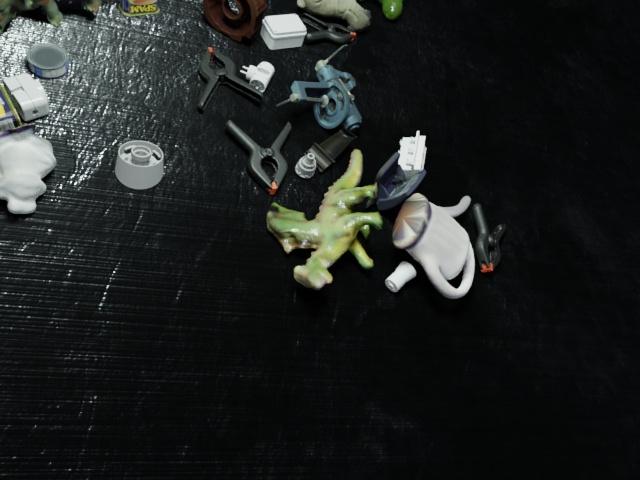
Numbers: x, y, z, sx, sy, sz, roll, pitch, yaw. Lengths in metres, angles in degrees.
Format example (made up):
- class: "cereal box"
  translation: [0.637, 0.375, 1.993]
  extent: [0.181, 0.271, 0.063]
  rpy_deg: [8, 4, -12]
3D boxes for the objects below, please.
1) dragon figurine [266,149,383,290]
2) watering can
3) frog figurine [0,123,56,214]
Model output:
- class: "dragon figurine"
  translation: [0.003, -0.057, 1.140]
  extent: [0.243, 0.119, 0.420]
  rpy_deg: [1, 49, -9]
- class: "watering can"
  translation: [0.276, -0.027, 1.195]
  extent: [0.222, 0.102, 0.356]
  rpy_deg: [36, 44, -20]
- class: "frog figurine"
  translation: [-0.579, -0.131, 0.996]
  extent: [0.139, 0.122, 0.158]
  rpy_deg: [-27, 106, -40]
